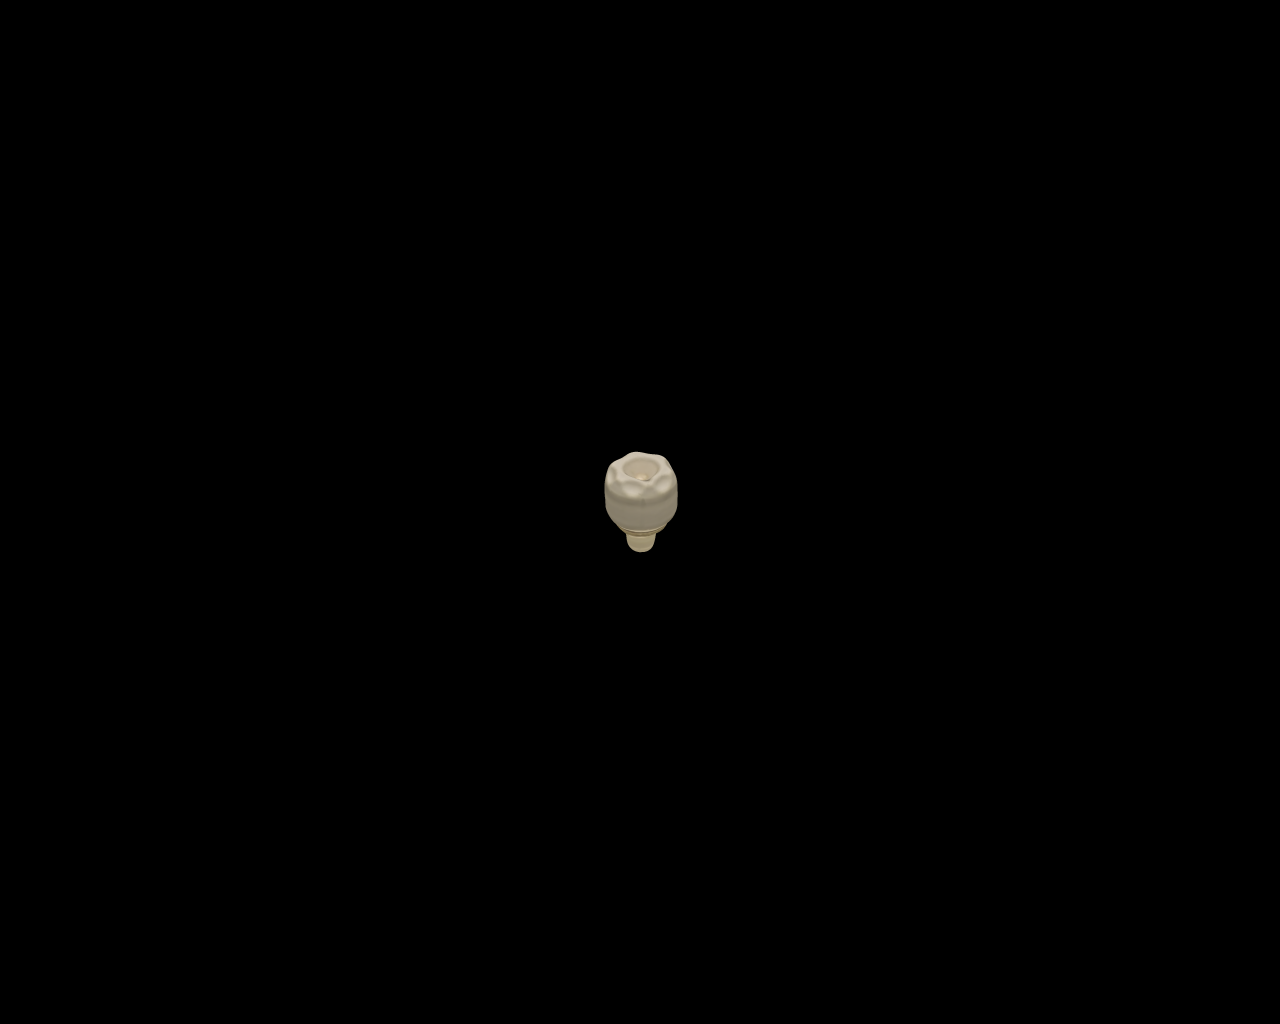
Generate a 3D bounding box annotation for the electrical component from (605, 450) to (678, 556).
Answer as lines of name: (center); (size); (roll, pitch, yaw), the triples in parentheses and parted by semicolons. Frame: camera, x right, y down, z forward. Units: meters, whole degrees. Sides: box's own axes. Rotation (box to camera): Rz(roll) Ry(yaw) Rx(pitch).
electrical component: (0.001, -0.003, 0.650); (0.043, 0.062, 0.043); (0, 36, 0)
